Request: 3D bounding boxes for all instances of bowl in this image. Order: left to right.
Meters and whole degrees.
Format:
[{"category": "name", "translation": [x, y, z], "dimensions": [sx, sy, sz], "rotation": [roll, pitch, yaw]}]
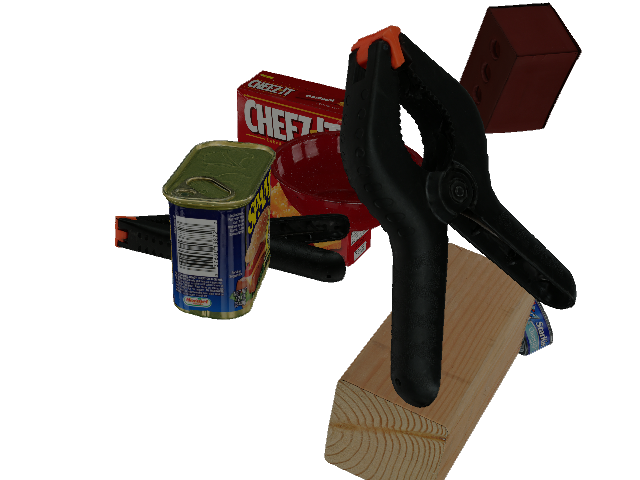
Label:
[{"category": "bowl", "translation": [0.027, -0.055, 1.092], "dimensions": [0.162, 0.055, 0.162], "rotation": [3, 31, -2]}]

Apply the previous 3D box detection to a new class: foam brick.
[{"category": "foam brick", "translation": [0.138, -0.121, 0.753], "dimensions": [0.051, 0.053, 0.078], "rotation": [-9, -36, -19]}]

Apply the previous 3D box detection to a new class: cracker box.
[{"category": "cracker box", "translation": [-0.020, -0.087, 1.333], "dimensions": [0.164, 0.214, 0.072], "rotation": [17, 36, 24]}]

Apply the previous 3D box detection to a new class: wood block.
[{"category": "wood block", "translation": [0.093, 0.100, 0.857], "dimensions": [0.091, 0.090, 0.205], "rotation": [22, 39, 19]}]

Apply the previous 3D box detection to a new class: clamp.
[{"category": "clamp", "translation": [-0.072, 0.001, 0.911], "dimensions": [0.210, 0.036, 0.164], "rotation": [2, 13, -4]}, {"category": "clamp", "translation": [0.050, -0.011, 0.499], "dimensions": [0.120, 0.171, 0.039], "rotation": [-39, 13, -37]}]

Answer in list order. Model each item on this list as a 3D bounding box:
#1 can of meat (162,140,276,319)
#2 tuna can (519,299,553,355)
[{"category": "can of meat", "translation": [-0.064, -0.008, 0.697], "dimensions": [0.057, 0.084, 0.102], "rotation": [5, 26, 8]}, {"category": "tuna can", "translation": [0.222, 0.084, 1.189], "dimensions": [0.033, 0.086, 0.086], "rotation": [-25, 3, -6]}]
